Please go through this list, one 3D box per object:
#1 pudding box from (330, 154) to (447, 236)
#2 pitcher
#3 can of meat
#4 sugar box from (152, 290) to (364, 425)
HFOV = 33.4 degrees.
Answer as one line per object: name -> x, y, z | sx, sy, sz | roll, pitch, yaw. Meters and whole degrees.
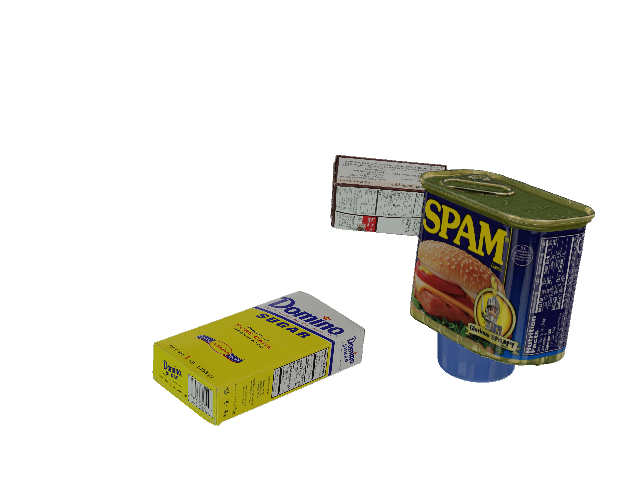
pudding box -> 0.067, -0.044, 1.074 | 0.113, 0.039, 0.090 | 4, -30, 1
pitcher -> 0.211, 0.067, 1.440 | 0.149, 0.243, 0.145 | 4, 21, 7
can of meat -> 0.096, 0.013, 0.592 | 0.057, 0.084, 0.102 | -6, 21, -32
sugar box -> -0.054, 0.101, 0.966 | 0.175, 0.048, 0.093 | -21, 37, -39
